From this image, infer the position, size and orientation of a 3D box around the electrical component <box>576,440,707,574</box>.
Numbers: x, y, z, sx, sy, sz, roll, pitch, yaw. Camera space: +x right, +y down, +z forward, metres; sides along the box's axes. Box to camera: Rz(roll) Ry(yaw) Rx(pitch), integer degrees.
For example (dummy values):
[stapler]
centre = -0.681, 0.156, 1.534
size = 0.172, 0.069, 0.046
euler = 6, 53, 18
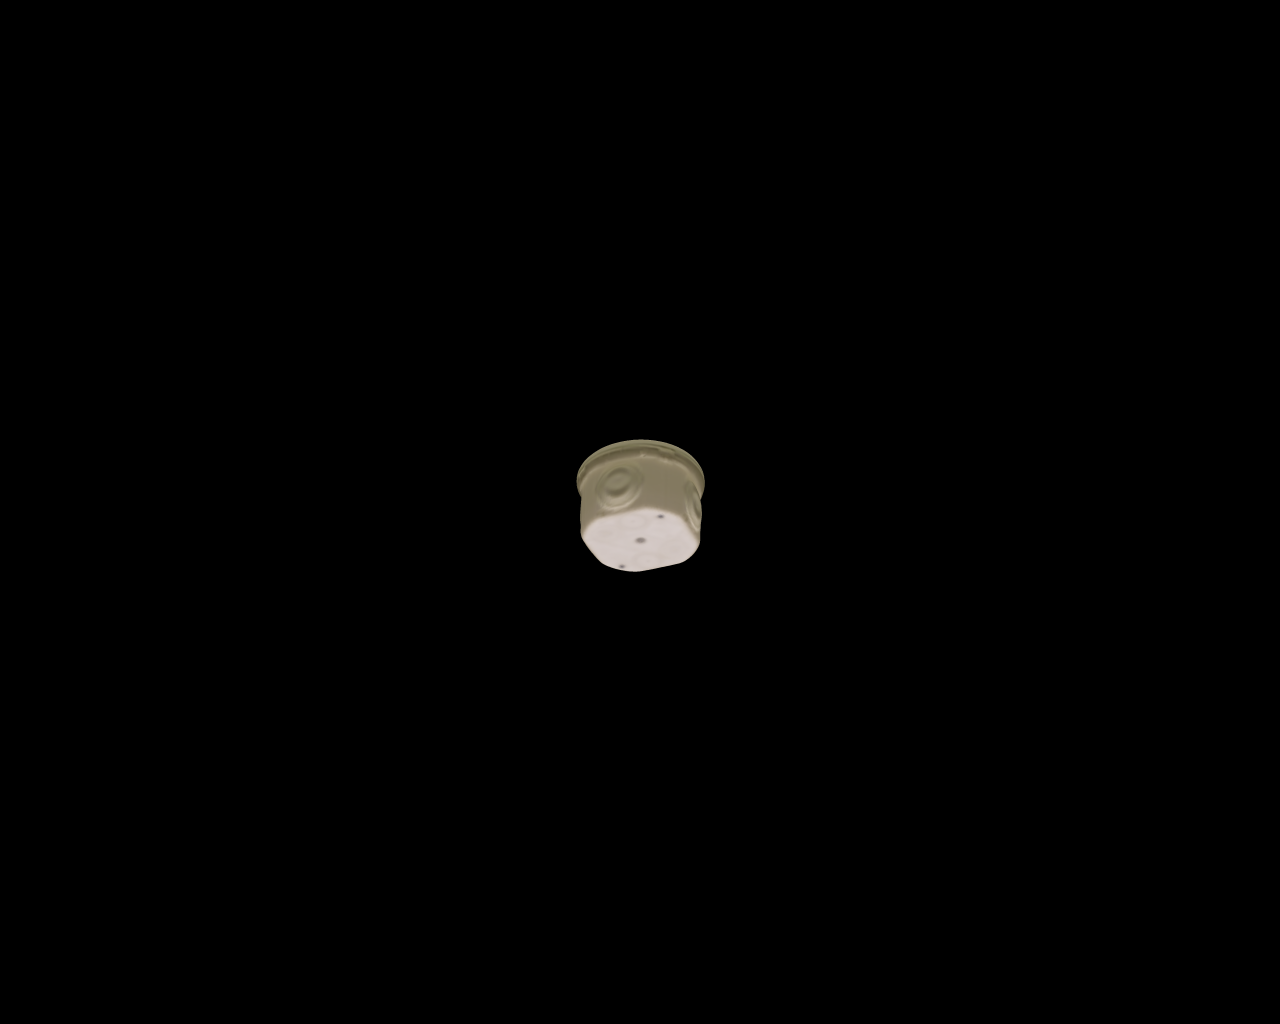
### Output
[electrical component]
centre = 0.001, -0.003, 0.650
size = 0.080, 0.051, 0.080
euler = 0, -35, 0
